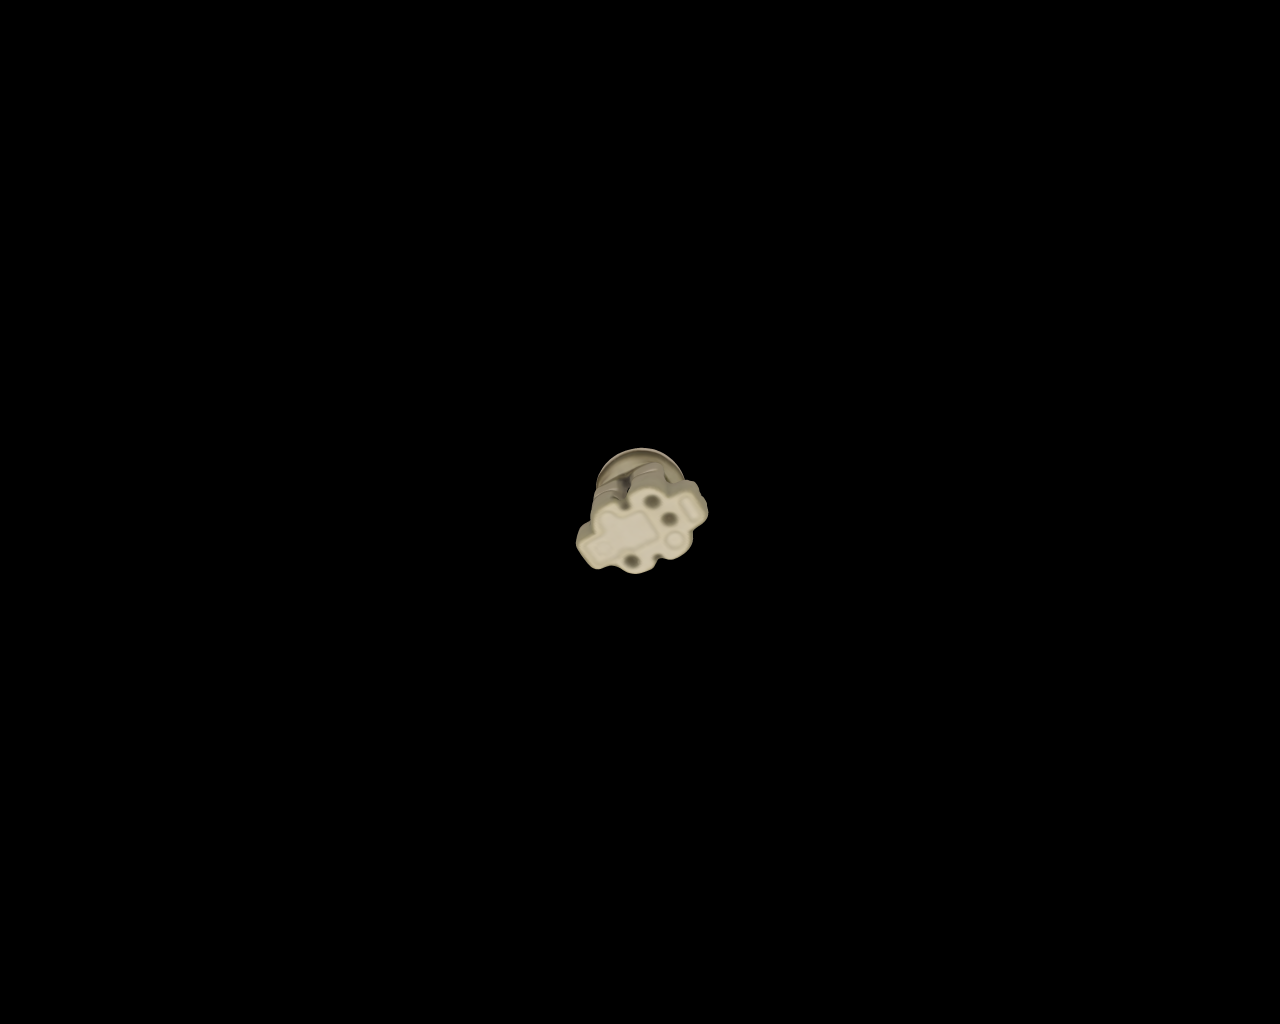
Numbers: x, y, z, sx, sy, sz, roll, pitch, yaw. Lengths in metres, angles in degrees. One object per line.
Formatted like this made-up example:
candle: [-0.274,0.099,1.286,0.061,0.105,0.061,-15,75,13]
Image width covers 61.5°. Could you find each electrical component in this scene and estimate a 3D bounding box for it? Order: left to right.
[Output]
electrical component: [0.001,-0.003,0.650,0.078,0.058,0.057,-25,27,14]
